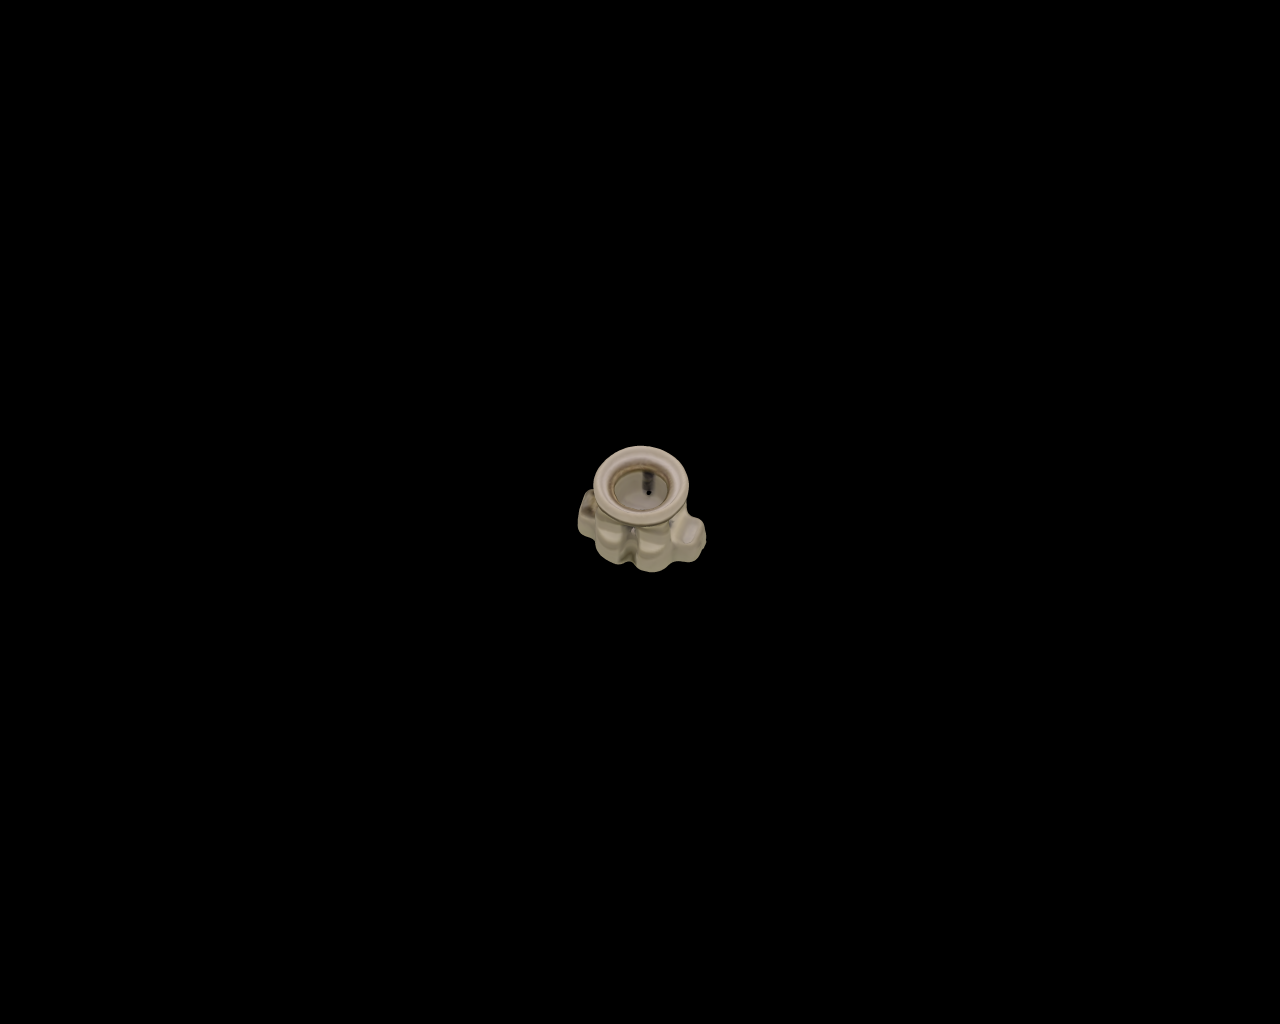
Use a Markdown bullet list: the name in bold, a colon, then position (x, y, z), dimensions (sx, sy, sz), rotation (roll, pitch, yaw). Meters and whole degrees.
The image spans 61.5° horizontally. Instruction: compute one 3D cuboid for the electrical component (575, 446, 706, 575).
- **electrical component**: position (0.001, -0.003, 0.650), dimensions (0.078, 0.058, 0.056), rotation (15, -35, 11)
